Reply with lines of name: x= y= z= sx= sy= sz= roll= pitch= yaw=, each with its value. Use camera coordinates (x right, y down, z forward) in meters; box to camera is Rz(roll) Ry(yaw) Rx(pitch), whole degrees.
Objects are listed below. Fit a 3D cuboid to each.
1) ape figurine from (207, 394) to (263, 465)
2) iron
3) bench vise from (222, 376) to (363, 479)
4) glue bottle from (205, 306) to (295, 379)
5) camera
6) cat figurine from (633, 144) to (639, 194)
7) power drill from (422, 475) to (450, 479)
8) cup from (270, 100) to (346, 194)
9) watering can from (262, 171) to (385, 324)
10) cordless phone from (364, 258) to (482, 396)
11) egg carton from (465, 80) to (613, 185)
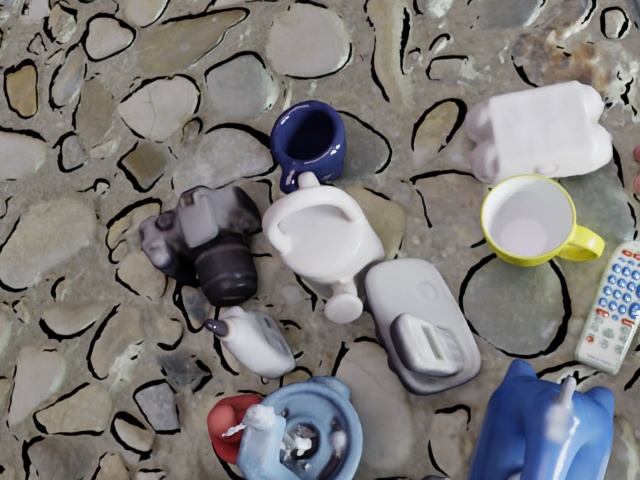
ape figurine: x=-0.095 y=0.202 z=0.627 sx=0.076 sy=0.092 sz=0.078 roll=39 pitch=86 yaw=24
iron: x=0.184 y=0.237 z=0.504 sx=0.118 sy=0.142 sz=0.258 roll=16 pitch=77 yaw=21
bench vise: x=-0.019 y=0.225 z=0.526 sx=0.121 sy=0.220 sz=0.207 roll=-13 pitch=68 yaw=12
glue bottle: x=-0.079 y=0.104 z=0.611 sx=0.037 sy=0.173 sz=0.078 roll=-31 pitch=66 yaw=5
camera: x=-0.141 y=0.014 z=0.700 sx=0.143 sy=0.101 sz=0.136 roll=-24 pitch=67 yaw=8
cat figurine: x=0.390 y=-0.094 z=0.568 sx=0.127 sy=0.118 sz=0.067 roll=-2 pitch=71 yaw=16
power drill: x=0.057 y=0.297 z=0.485 sx=0.075 sy=0.209 sz=0.230 roll=28 pitch=82 yaw=23
cup: x=-0.009 y=-0.097 z=0.702 sx=0.091 sy=0.095 sz=0.118 roll=17 pitch=77 yaw=21
watering can: x=0.008 y=0.001 z=0.608 sx=0.101 sy=0.194 sz=0.172 roll=-41 pitch=65 yaw=0
cordless phone: x=0.091 y=0.075 z=0.563 sx=0.094 sy=0.185 sz=0.147 roll=-28 pitch=66 yaw=6
egg carton: x=0.243 y=-0.117 z=0.646 sx=0.150 sy=0.069 sz=0.107 roll=-9 pitch=69 yaw=14
